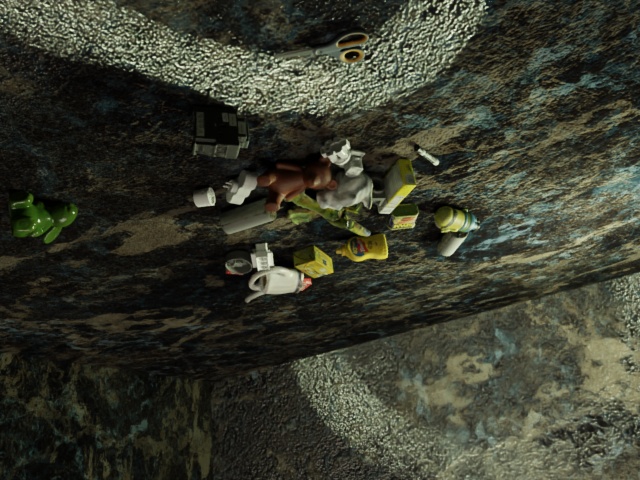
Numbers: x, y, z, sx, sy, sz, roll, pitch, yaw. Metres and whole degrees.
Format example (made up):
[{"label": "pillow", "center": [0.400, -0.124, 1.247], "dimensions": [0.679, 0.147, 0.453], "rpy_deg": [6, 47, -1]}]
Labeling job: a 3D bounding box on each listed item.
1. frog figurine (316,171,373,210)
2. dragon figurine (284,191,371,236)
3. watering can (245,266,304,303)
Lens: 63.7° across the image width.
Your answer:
[{"label": "frog figurine", "center": [0.069, -0.148, 1.506], "dimensions": [0.159, 0.141, 0.120], "rpy_deg": [2, 137, -14]}, {"label": "dragon figurine", "center": [0.005, -0.086, 1.700], "dimensions": [0.242, 0.124, 0.403], "rpy_deg": [1, 157, 23]}, {"label": "watering can", "center": [-0.194, 0.185, 2.158], "dimensions": [0.224, 0.106, 0.341], "rpy_deg": [1, 153, -20]}]
